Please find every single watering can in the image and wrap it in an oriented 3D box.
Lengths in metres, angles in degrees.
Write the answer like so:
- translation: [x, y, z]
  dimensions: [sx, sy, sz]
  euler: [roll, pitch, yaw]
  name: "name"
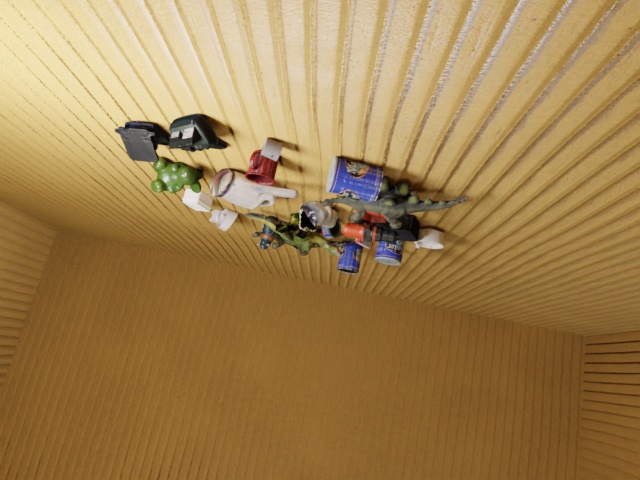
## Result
- translation: [-0.236, -0.170, 1.738]
  dimensions: [0.223, 0.105, 0.346]
  euler: [21, 165, -31]
  name: "watering can"

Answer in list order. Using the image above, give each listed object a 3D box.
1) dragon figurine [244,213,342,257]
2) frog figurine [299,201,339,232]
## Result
- translation: [-0.102, -0.012, 2.139]
  dimensions: [0.411, 0.124, 0.237]
  euler: [15, 152, 14]
  name: "dragon figurine"
- translation: [0.006, -0.096, 1.917]
  dimensions: [0.161, 0.123, 0.136]
  euler: [-22, 176, -33]
  name: "frog figurine"
